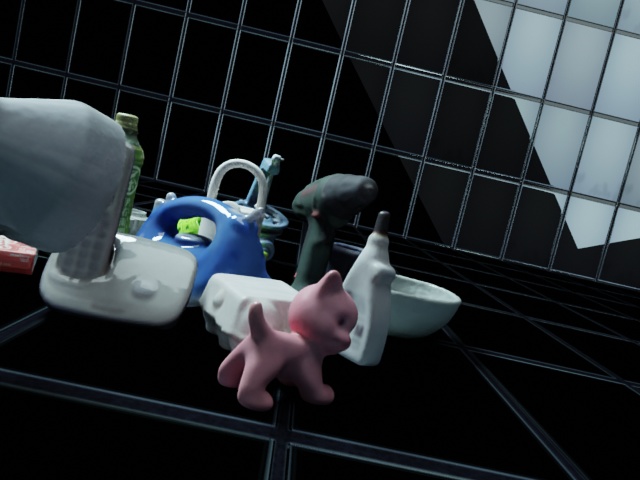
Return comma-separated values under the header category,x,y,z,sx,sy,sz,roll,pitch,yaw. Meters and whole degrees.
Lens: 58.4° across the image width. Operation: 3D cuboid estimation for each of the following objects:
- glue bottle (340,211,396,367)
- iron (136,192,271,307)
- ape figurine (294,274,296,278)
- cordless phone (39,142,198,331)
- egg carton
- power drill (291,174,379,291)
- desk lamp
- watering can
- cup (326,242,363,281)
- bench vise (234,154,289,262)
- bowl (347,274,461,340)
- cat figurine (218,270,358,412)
category,x,y,z,sx,sy,sz,roll,pitch,yaw
glue bottle,0.056,0.051,0.657,0.037,0.173,0.077,8,8,-37
iron,-0.177,0.001,0.778,0.257,0.141,0.119,17,7,32
ape figurine,-0.010,0.036,1.046,0.076,0.092,0.078,16,7,24
cordless phone,-0.196,-0.006,0.594,0.147,0.185,0.094,12,6,-8
egg carton,-0.065,0.083,0.603,0.107,0.069,0.150,10,7,-30
power drill,0.008,0.003,0.835,0.076,0.208,0.229,10,6,-22
desk lamp,-0.261,-0.017,0.411,0.117,0.213,0.204,18,8,41
watering can,-0.139,-0.033,0.927,0.101,0.194,0.172,10,7,-25
cup,0.057,0.062,0.939,0.117,0.095,0.092,17,7,35
bench vise,-0.143,-0.076,1.196,0.122,0.220,0.206,7,8,-45
bowl,0.113,0.098,0.821,0.167,0.075,0.167,13,6,-1
cat figurine,-0.017,0.080,0.504,0.128,0.118,0.067,8,8,-42
